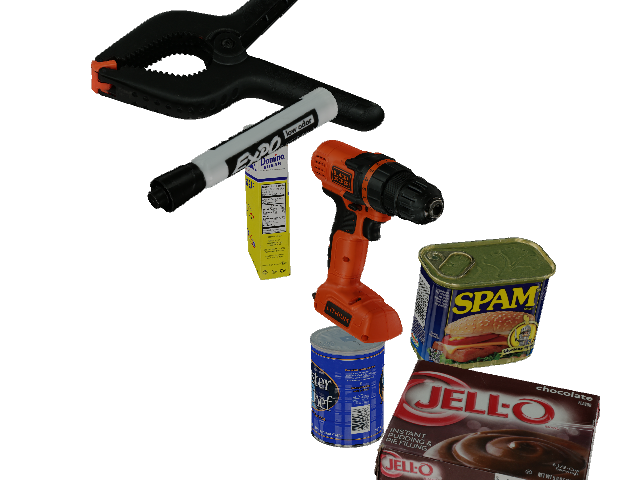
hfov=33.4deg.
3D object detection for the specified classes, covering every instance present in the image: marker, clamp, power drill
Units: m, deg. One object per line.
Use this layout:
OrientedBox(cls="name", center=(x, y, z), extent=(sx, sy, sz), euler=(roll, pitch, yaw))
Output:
OrientedBox(cls="marker", center=(-0.040, -0.048, 0.556), extent=(0.120, 0.020, 0.020), euler=(-33, 19, -31))
OrientedBox(cls="clamp", center=(-0.062, -0.129, 0.794), extent=(0.209, 0.165, 0.036), euler=(-18, -27, -20))
OrientedBox(cls="power drill", center=(0.053, 0.004, 1.079), extent=(0.057, 0.188, 0.185), euler=(-9, 25, -32))

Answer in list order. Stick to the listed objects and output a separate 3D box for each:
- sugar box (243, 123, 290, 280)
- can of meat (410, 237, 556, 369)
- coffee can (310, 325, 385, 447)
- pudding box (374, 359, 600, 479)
OrientedBox(cls="sugar box", center=(-0.067, -0.049, 1.329), extent=(0.048, 0.176, 0.093), euler=(-9, 25, -12))
OrientedBox(cls="can of meat", center=(0.123, 0.050, 0.826), extent=(0.102, 0.084, 0.057), euler=(-5, 32, -16))
OrientedBox(cls="coffee can", center=(0.037, 0.199, 1.468), extent=(0.103, 0.140, 0.103), euler=(0, 15, 0))
OrientedBox(cls="pudding box", center=(0.097, 0.115, 0.607), extent=(0.113, 0.039, 0.090), euler=(12, 30, 15))
